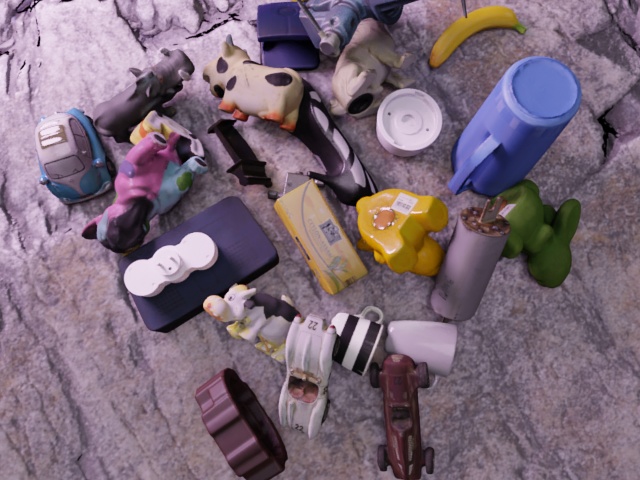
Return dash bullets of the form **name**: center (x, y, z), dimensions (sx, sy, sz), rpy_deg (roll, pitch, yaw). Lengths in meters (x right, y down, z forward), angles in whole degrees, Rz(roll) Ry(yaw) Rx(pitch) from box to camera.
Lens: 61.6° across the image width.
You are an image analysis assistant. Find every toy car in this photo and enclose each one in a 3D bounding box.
- **toy car**: center (-0.018, 0.205, 0.808), dimensions (0.074, 0.056, 0.201), rpy_deg (15, 111, 19)
- **toy car**: center (0.125, 0.272, 0.813), dimensions (0.089, 0.053, 0.202), rpy_deg (-2, 96, 13)
- **toy car**: center (-0.407, -0.146, 0.868), dimensions (0.109, 0.103, 0.161), rpy_deg (-17, 83, -6)

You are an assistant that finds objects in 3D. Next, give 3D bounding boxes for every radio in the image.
- **radio**: center (-0.192, 0.037, 0.860), dimensions (0.230, 0.073, 0.131), rpy_deg (-31, 82, -8)

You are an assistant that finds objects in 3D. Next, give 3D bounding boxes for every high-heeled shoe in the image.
- **high-heeled shoe**: center (0.025, -0.171, 0.915), dimensions (0.145, 0.086, 0.249), rpy_deg (10, 59, -33)

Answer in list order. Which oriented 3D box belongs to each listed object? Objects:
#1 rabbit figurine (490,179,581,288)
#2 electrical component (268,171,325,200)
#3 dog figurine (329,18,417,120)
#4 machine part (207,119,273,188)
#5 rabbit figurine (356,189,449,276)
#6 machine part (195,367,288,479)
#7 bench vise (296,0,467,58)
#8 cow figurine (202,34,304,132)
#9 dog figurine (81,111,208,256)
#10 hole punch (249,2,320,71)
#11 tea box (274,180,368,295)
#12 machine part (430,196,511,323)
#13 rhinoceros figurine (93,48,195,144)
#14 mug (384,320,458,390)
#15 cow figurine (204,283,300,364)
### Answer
- **rabbit figurine**: center (0.349, -0.004, 0.884), dimensions (0.170, 0.121, 0.159), rpy_deg (46, 75, -13)
- **electrical component**: center (-0.040, -0.085, 0.911), dimensions (0.094, 0.021, 0.063), rpy_deg (8, 80, 0)
- **dog figurine**: center (0.057, -0.320, 0.928), dimensions (0.172, 0.121, 0.191), rpy_deg (-28, 68, -9)
- **machine part**: center (-0.136, -0.144, 0.897), dimensions (0.039, 0.084, 0.139), rpy_deg (-44, 70, 33)
- **rabbit figurine**: center (0.130, 0.005, 0.847), dimensions (0.163, 0.173, 0.122), rpy_deg (16, 75, 46)
- **machine part**: center (-0.113, 0.268, 0.775), dimensions (0.056, 0.179, 0.179), rpy_deg (-33, 83, -5)
- **bench vise**: center (0.092, -0.365, 0.799), dimensions (0.241, 0.128, 0.224), rpy_deg (3, 44, 34)
- **cow figurine**: center (-0.115, -0.261, 0.888), dimensions (0.195, 0.085, 0.127), rpy_deg (19, 88, 26)
- **dog figurine**: center (-0.287, -0.079, 0.861), dimensions (0.108, 0.192, 0.219), rpy_deg (32, 107, -33)
- **hole punch**: center (-0.055, -0.364, 0.928), dimensions (0.142, 0.092, 0.115), rpy_deg (-4, 77, 1)
- **tea box**: center (-0.002, -0.003, 0.848), dimensions (0.068, 0.098, 0.169), rpy_deg (-30, 91, -7)
- **machine part**: center (0.224, 0.039, 0.815), dimensions (0.079, 0.243, 0.079), rpy_deg (7, 36, -5)
- **rhinoceros figurine**: center (-0.290, -0.241, 0.884), dimensions (0.190, 0.112, 0.073), rpy_deg (-37, 81, 0)
- **mug**: center (0.154, 0.175, 0.851), dimensions (0.107, 0.081, 0.109), rpy_deg (14, 87, 10)
- **cow figurine**: center (-0.094, 0.111, 0.817), dimensions (0.167, 0.068, 0.098), rpy_deg (44, 72, -37)
